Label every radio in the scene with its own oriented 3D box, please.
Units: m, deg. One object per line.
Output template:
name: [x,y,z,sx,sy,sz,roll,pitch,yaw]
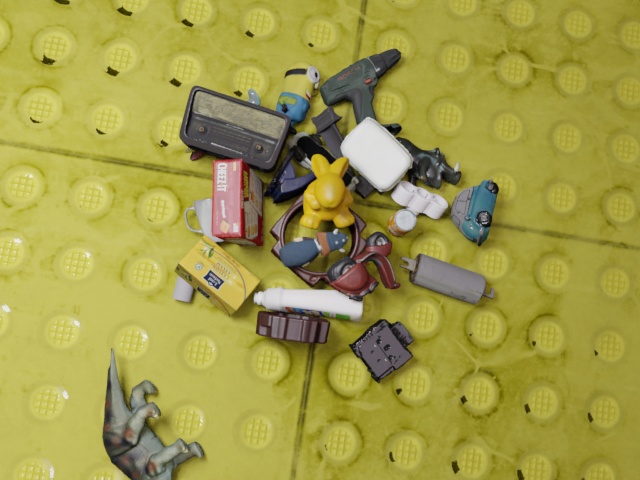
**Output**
radio: [-0.189,-0.241,1.195,0.230,0.073,0.131,18,88,1]

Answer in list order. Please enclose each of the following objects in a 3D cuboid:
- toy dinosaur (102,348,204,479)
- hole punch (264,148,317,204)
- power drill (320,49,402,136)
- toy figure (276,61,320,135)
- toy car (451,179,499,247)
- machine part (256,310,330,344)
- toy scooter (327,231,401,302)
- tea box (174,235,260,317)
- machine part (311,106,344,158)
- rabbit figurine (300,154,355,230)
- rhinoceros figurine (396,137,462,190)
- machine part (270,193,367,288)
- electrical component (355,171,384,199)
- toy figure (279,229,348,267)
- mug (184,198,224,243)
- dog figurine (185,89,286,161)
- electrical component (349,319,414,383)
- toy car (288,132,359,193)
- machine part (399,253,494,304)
toy dinosaur: [-0.400,0.451,1.180,0.192,0.131,0.405,-39,81,-8]
hole punch: [-0.070,-0.136,1.270,0.092,0.142,0.116,35,74,-9]
power drill: [0.131,-0.352,1.335,0.232,0.086,0.207,-22,89,-5]
toy figure: [-0.061,-0.353,1.320,0.089,0.082,0.180,23,84,-3]
toy car: [0.373,-0.073,1.312,0.103,0.109,0.161,11,73,15]
machine part: [-0.062,0.196,1.208,0.179,0.179,0.056,9,84,-4]
toy scooter: [0.111,0.078,1.211,0.184,0.075,0.135,-36,96,-23]
tea box: [-0.236,0.083,1.236,0.169,0.068,0.098,40,58,-6]
machine part: [0.035,-0.254,1.324,0.039,0.084,0.138,-35,99,-51]
rabbit figurine: [0.025,-0.103,1.164,0.122,0.173,0.162,7,86,0]
rhinoceros figurine: [0.258,-0.185,1.333,0.190,0.073,0.112,29,71,1]
machine part: [-0.003,-0.004,1.278,0.201,0.087,0.201,42,82,3]
electrical component: [0.117,-0.148,1.326,0.078,0.045,0.102,-37,87,-9]
toy figure: [-0.014,0.015,1.203,0.154,0.064,0.058,-19,47,-11]
mug: [-0.260,-0.044,1.266,0.110,0.081,0.107,-12,94,-11]
dog figurine: [-0.213,-0.242,1.283,0.219,0.108,0.191,-35,90,-4]
electrical component: [0.152,0.253,1.274,0.134,0.058,0.115,-39,89,-8]
toy car: [0.007,-0.183,1.303,0.202,0.056,0.073,44,67,11]
machine part: [0.306,0.094,1.295,0.243,0.079,0.079,20,82,-3]
